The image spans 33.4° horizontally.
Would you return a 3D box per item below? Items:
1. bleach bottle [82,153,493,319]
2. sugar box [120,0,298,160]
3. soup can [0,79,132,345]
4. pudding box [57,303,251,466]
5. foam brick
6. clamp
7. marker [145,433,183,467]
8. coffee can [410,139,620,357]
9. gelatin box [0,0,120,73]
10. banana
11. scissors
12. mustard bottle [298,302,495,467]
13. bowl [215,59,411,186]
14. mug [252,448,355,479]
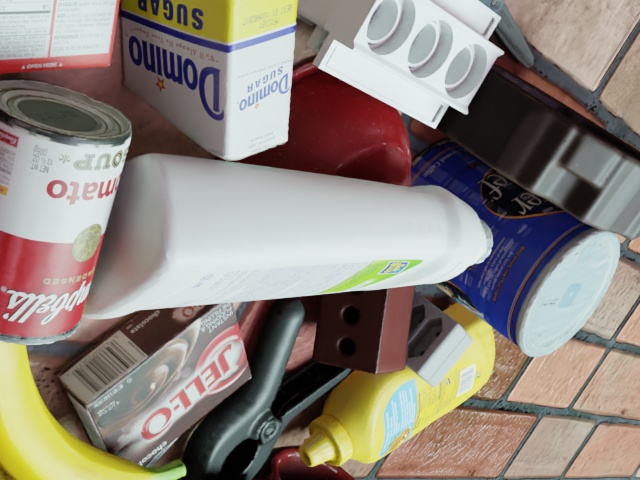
[{"bbox_3d":[-0.004,0.001,0.585,0.250,0.068,0.103,2,162,-41],"label":"bleach bottle"},{"bbox_3d":[-0.052,-0.132,0.482,0.048,0.093,0.176,-23,136,-35],"label":"sugar box"},{"bbox_3d":[-0.130,-0.013,0.483,0.068,0.069,0.102,-4,122,-47],"label":"soup can"},{"bbox_3d":[-0.100,0.085,0.668,0.113,0.039,0.090,-36,143,-22],"label":"pudding box"},{"bbox_3d":[0.032,0.052,0.754,0.051,0.053,0.078,-1,98,-62],"label":"foam brick"},{"bbox_3d":[-0.047,0.118,0.762,0.171,0.039,0.120,-49,140,-17],"label":"clamp"},{"bbox_3d":[-0.109,0.135,0.720,0.121,0.020,0.020,-46,145,-8],"label":"marker"},{"bbox_3d":[0.127,0.003,0.769,0.102,0.140,0.103,-30,140,-29],"label":"coffee can"},{"bbox_3d":[-0.124,-0.119,0.467,0.073,0.030,0.089,-13,130,-41],"label":"gelatin box"},{"bbox_3d":[-0.148,0.100,0.583,0.069,0.037,0.197,-45,138,-12],"label":"banana"},{"bbox_3d":[0.118,-0.179,0.705,0.201,0.016,0.096,10,112,-53],"label":"scissors"},{"bbox_3d":[0.060,0.130,0.877,0.191,0.058,0.096,-29,141,-31],"label":"mustard bottle"},{"bbox_3d":[0.006,-0.032,0.673,0.161,0.055,0.162,-30,140,-29],"label":"bowl"},{"bbox_3d":[-0.027,0.222,0.844,0.117,0.093,0.081,23,109,-26],"label":"mug"}]
